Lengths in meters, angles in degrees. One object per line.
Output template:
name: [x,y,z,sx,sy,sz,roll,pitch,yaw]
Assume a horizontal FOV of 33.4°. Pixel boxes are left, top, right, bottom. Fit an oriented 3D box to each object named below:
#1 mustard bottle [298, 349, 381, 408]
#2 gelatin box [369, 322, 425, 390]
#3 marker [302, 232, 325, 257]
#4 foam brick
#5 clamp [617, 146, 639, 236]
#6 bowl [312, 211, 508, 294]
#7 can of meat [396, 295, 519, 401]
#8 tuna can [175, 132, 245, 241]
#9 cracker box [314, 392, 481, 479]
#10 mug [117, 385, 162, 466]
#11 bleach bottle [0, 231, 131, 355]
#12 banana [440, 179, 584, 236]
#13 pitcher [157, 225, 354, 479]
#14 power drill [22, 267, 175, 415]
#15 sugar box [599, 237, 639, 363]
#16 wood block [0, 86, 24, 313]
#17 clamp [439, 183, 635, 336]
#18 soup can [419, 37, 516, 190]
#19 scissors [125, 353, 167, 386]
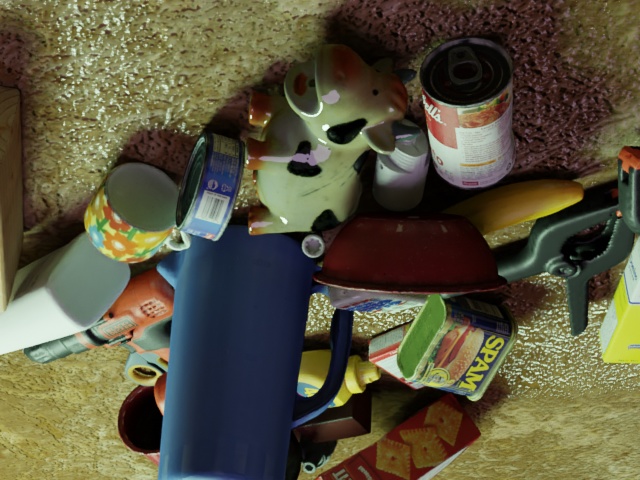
mustard bottle: [-0.026,0.159,1.183,0.192,0.058,0.096,-12,145,18]
gelatin box: [0.107,0.123,1.152,0.073,0.030,0.089,-27,136,32]
marker: [-0.006,0.001,0.936,0.020,0.020,0.121,2,-176,-1]
foam brick: [0.015,0.199,1.243,0.078,0.053,0.051,-15,142,22]
clamp: [0.300,-0.015,0.907,0.171,0.039,0.120,29,96,-28]
bowl: [0.075,0.007,0.883,0.162,0.055,0.162,1,-174,0]
can of meat: [0.136,0.105,1.075,0.083,0.057,0.102,17,116,-22]
tuna can: [-0.090,-0.044,0.872,0.033,0.086,0.086,15,143,-17]
cracker box: [0.064,0.278,1.245,0.213,0.072,0.164,-24,161,-35]
mug: [-0.168,0.215,1.251,0.117,0.093,0.081,-25,147,1]
bleach bottle: [-0.302,0.068,1.047,0.251,0.102,0.068,-19,116,38]
banana: [0.140,-0.012,0.955,0.069,0.037,0.198,14,146,-39]
pitcher: [-0.067,0.119,0.967,0.149,0.243,0.144,-17,145,34]
power drill: [-0.187,0.116,1.109,0.185,0.057,0.187,-23,136,20]
sugar box: [0.338,0.061,1.041,0.093,0.048,0.176,1,146,1]
wood block: [-0.302,-0.032,0.895,0.090,0.090,0.206,9,144,-9]
clamp: [0.214,0.016,0.988,0.164,0.036,0.210,12,142,-12]
soup can: [0.114,-0.094,0.809,0.068,0.068,0.102,-5,145,9]
scissors: [-0.214,0.116,1.166,0.096,0.016,0.201,-25,137,33]
